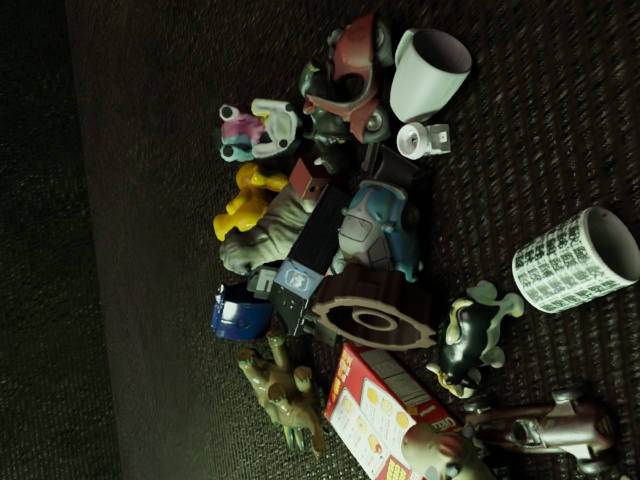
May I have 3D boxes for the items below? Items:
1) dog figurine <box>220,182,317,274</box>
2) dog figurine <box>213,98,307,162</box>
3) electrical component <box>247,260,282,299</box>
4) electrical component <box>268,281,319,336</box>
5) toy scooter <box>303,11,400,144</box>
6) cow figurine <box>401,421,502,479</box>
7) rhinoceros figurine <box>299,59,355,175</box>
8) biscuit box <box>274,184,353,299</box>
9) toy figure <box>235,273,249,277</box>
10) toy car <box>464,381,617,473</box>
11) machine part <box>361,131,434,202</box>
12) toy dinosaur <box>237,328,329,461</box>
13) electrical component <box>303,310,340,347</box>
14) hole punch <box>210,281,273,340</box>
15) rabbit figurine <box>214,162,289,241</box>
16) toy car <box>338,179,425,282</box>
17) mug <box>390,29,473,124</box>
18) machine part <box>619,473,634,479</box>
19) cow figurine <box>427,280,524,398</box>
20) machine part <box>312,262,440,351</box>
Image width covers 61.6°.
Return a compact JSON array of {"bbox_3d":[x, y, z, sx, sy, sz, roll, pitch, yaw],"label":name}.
[{"bbox_3d":[-0.082,-0.035,0.935,0.121,0.190,0.172,-9,86,56],"label":"dog figurine"},{"bbox_3d":[-0.122,-0.207,1.051,0.219,0.192,0.108,-96,0,-83],"label":"dog figurine"},{"bbox_3d":[-0.111,0.082,1.090,0.048,0.075,0.119,-96,24,-57],"label":"electrical component"},{"bbox_3d":[-0.044,0.114,1.023,0.115,0.058,0.134,50,133,42],"label":"electrical component"},{"bbox_3d":[0.042,-0.231,0.770,0.135,0.075,0.183,5,93,21],"label":"toy scooter"},{"bbox_3d":[0.177,0.293,0.637,0.195,0.085,0.127,41,141,3],"label":"cow figurine"},{"bbox_3d":[0.010,-0.201,0.876,0.112,0.073,0.190,-34,68,51],"label":"rhinoceros figurine"},{"bbox_3d":[-0.002,-0.002,0.827,0.063,0.203,0.059,30,131,-1],"label":"biscuit box"},{"bbox_3d":[-0.139,0.052,1.155,0.064,0.058,0.155,50,150,-21],"label":"toy figure"},{"bbox_3d":[0.244,0.222,0.630,0.202,0.053,0.089,-30,74,52],"label":"toy car"},{"bbox_3d":[0.109,-0.108,0.781,0.139,0.039,0.084,48,127,42],"label":"machine part"},{"bbox_3d":[-0.081,0.280,1.028,0.472,0.105,0.198,36,146,63],"label":"toy dinosaur"},{"bbox_3d":[0.014,0.160,0.951,0.094,0.021,0.063,21,134,18],"label":"electrical component"},{"bbox_3d":[-0.170,0.160,1.171,0.092,0.116,0.142,42,130,34],"label":"hole punch"},{"bbox_3d":[-0.136,-0.089,1.078,0.162,0.122,0.173,-44,42,46],"label":"rabbit figurine"},{"bbox_3d":[0.078,0.001,0.758,0.109,0.103,0.161,27,139,50],"label":"toy car"},{"bbox_3d":[0.128,-0.211,0.698,0.110,0.081,0.107,57,147,22],"label":"mug"},{"bbox_3d":[0.289,0.346,0.562,0.079,0.079,0.243,36,123,47],"label":"machine part"},{"bbox_3d":[0.181,0.136,0.666,0.068,0.098,0.167,34,122,40],"label":"cow figurine"},{"bbox_3d":[0.080,0.098,0.753,0.179,0.179,0.056,-29,37,54],"label":"machine part"}]
